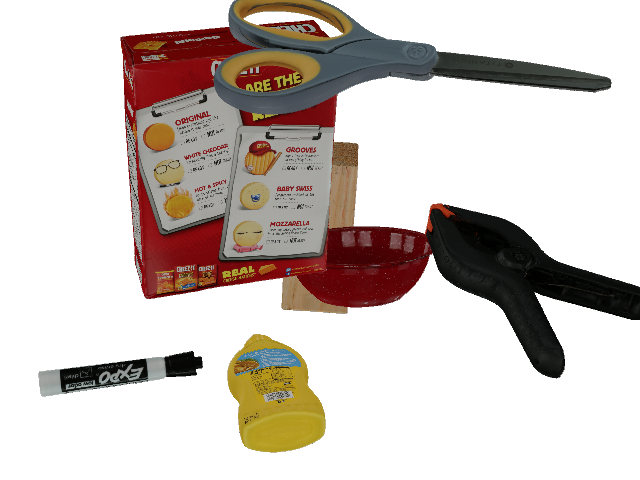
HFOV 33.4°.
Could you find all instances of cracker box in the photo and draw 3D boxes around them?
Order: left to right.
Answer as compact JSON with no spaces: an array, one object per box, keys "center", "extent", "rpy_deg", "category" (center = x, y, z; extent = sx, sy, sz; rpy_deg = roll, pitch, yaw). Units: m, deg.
[{"center":[-0.075,-0.066,0.881],"extent":[0.164,0.214,0.072],"rpy_deg":[-8,34,-17],"category":"cracker box"}]

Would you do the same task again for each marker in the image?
[{"center":[-0.149,0.099,0.801],"extent":[0.121,0.020,0.020],"rpy_deg":[-7,1,-11],"category":"marker"}]

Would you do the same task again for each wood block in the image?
[{"center":[-0.001,-0.019,1.393],"extent":[0.090,0.206,0.091],"rpy_deg":[4,25,0],"category":"wood block"}]

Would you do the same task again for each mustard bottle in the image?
[{"center":[-0.060,0.169,1.261],"extent":[0.096,0.058,0.192],"rpy_deg":[-8,30,-10],"category":"mustard bottle"}]

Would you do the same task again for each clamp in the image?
[{"center":[0.150,0.024,0.766],"extent":[0.120,0.039,0.172],"rpy_deg":[-12,44,-35],"category":"clamp"}]

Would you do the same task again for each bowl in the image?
[{"center":[0.040,0.029,1.096],"extent":[0.162,0.055,0.162],"rpy_deg":[-2,14,0],"category":"bowl"}]

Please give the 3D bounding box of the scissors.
[{"center":[0.034,-0.081,0.536],"extent":[0.202,0.096,0.016],"rpy_deg":[21,-37,20],"category":"scissors"}]
